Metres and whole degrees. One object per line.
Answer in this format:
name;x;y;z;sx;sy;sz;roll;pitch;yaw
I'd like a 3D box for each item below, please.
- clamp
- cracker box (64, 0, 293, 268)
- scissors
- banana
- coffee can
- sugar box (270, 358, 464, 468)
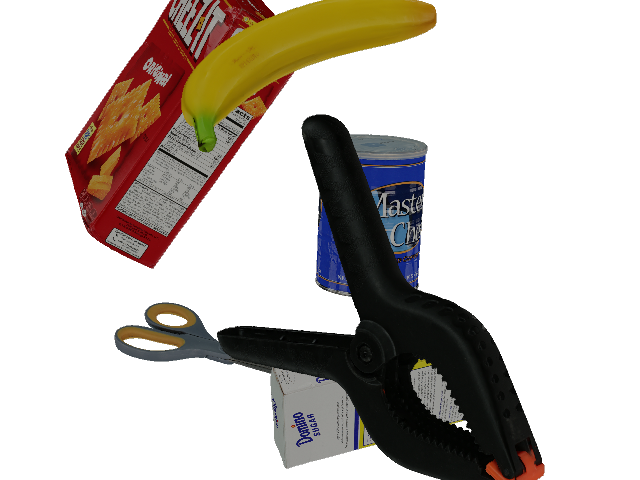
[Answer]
clamp;0.033;0.044;0.551;0.036;0.165;0.210;-15;41;-45
cracker box;-0.119;-0.109;0.869;0.072;0.214;0.164;29;15;-30
scissors;-0.095;0.097;1.029;0.202;0.016;0.096;7;30;1
banana;-0.017;-0.113;0.663;0.197;0.070;0.037;-34;-26;-27
coffee can;0.048;-0.026;1.034;0.103;0.140;0.103;2;15;-1
sugar box;0.047;0.129;0.908;0.176;0.093;0.048;-10;38;-13
